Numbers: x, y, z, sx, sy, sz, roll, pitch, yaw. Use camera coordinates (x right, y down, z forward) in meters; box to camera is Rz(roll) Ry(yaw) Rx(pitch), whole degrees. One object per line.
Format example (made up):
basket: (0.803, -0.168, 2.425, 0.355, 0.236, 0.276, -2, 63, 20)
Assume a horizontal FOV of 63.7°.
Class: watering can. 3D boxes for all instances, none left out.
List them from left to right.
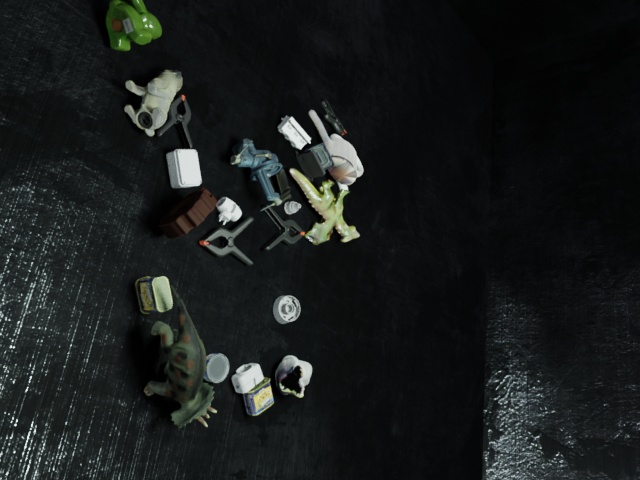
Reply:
watering can: (0.062, -0.364, 2.108, 0.343, 0.103, 0.230, 40, 34, -28)

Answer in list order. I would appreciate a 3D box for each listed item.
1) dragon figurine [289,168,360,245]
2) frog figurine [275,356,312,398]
dragon figurine: (0.006, -0.101, 2.016, 0.407, 0.122, 0.245, 22, 75, -36)
frog figurine: (-0.092, 0.467, 1.804, 0.160, 0.122, 0.137, -63, 130, -82)
